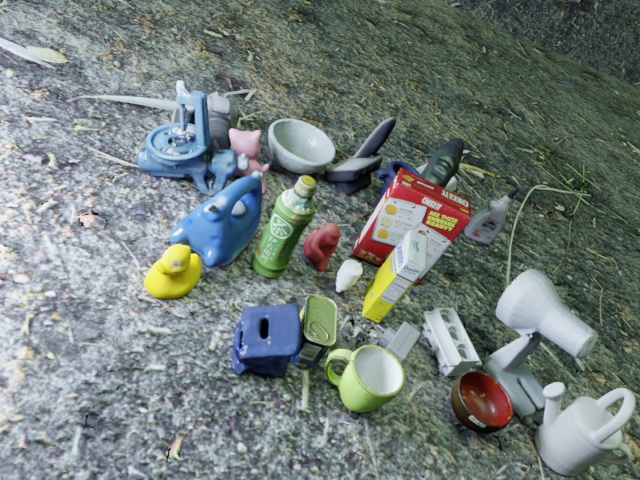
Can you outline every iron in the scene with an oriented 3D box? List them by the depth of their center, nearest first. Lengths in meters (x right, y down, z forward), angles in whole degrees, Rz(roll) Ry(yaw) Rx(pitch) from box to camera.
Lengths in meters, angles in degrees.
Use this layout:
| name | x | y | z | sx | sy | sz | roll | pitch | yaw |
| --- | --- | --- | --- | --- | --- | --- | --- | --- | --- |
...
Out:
| name | x | y | z | sx | sy | sz | roll | pitch | yaw |
| --- | --- | --- | --- | --- | --- | --- | --- | --- | --- |
| iron | -0.162 | -0.065 | 1.079 | 0.118 | 0.141 | 0.259 | 33 | 39 | 5 |

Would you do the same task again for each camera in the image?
| name | x | y | z | sx | sy | sz | roll | pitch | yaw |
| --- | --- | --- | --- | --- | --- | --- | --- | --- | --- |
| camera | -0.246 | -0.261 | 1.268 | 0.143 | 0.100 | 0.136 | 9 | 44 | -24 |

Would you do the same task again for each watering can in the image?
| name | x | y | z | sx | sy | sz | roll | pitch | yaw |
| --- | --- | --- | --- | --- | --- | --- | --- | --- | --- |
| watering can | 0.469 | 0.324 | 1.005 | 0.173 | 0.194 | 0.101 | 23 | 40 | -8 |

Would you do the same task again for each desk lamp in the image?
| name | x | y | z | sx | sy | sz | roll | pitch | yaw |
| --- | --- | --- | --- | --- | --- | --- | --- | --- | --- |
| desk lamp | 0.410 | 0.192 | 1.095 | 0.118 | 0.213 | 0.203 | -8 | 52 | -37 |

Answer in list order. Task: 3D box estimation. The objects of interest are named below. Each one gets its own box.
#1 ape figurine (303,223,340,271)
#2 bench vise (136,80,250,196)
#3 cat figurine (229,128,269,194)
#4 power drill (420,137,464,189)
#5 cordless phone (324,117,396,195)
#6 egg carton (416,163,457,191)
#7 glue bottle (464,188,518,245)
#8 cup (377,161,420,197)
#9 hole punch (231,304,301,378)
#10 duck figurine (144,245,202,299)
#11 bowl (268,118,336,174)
| name | x | y | z | sx | sy | sz | roll | pitch | yaw |
| --- | --- | --- | --- | --- | --- | --- | --- | --- | --- |
| ape figurine | 0.011 | 0.004 | 1.149 | 0.078 | 0.092 | 0.076 | -15 | 57 | -41 |
| bench vise | -0.236 | -0.203 | 1.119 | 0.208 | 0.219 | 0.121 | 1 | 47 | -30 |
| cat figurine | -0.150 | -0.178 | 1.226 | 0.067 | 0.117 | 0.127 | -15 | 57 | -41 |
| power drill | 0.249 | -0.120 | 1.334 | 0.075 | 0.208 | 0.230 | 33 | 39 | 5 |
| cordless phone | 0.102 | -0.211 | 1.360 | 0.094 | 0.185 | 0.148 | 39 | 40 | 12 |
| egg carton | 0.288 | -0.146 | 1.495 | 0.107 | 0.069 | 0.151 | 42 | 41 | 14 |
| glue bottle | 0.432 | -0.064 | 1.413 | 0.078 | 0.173 | 0.037 | 18 | 40 | -13 |
| cup | 0.177 | -0.132 | 1.392 | 0.118 | 0.095 | 0.091 | 3 | 46 | -28 |
| hole punch | -0.087 | 0.158 | 0.927 | 0.101 | 0.091 | 0.108 | 14 | 41 | -17 |
| duck figurine | -0.239 | 0.042 | 0.962 | 0.077 | 0.086 | 0.105 | 43 | 41 | 16 |
| bowl | -0.052 | -0.208 | 1.351 | 0.168 | 0.074 | 0.167 | 17 | 41 | -15 |
